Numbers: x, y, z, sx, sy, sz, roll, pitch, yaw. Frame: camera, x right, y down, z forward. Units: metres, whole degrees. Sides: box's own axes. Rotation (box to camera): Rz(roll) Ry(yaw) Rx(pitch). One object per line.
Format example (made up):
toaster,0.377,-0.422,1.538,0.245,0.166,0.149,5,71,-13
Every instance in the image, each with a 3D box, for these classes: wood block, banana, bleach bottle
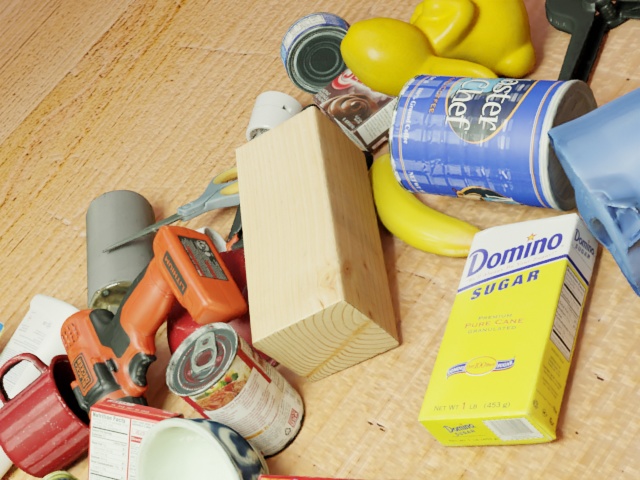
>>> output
wood block,-0.005,0.001,0.910,0.091,0.090,0.206,-27,50,23
banana,0.084,-0.033,0.944,0.070,0.037,0.198,-37,36,8
bleach bottle,-0.319,0.176,1.069,0.103,0.068,0.250,8,60,53

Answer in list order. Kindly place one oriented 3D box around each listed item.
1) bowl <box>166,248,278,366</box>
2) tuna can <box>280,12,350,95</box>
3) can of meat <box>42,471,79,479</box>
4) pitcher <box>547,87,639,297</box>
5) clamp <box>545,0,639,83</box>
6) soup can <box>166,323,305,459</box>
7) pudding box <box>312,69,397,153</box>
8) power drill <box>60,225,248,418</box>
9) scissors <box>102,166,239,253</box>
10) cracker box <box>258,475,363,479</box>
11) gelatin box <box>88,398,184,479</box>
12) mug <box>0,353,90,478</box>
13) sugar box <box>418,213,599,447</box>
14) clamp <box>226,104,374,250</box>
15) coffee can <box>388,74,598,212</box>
bowl,-0.086,0.062,0.984,0.162,0.055,0.162,-24,38,21
tuna can,0.002,-0.201,1.157,0.086,0.086,0.034,-33,37,11
can of meat,-0.225,0.261,0.898,0.102,0.057,0.084,-47,39,-8
pitcher,0.290,-0.075,0.739,0.243,0.145,0.149,-29,49,10
clamp,0.270,-0.213,0.968,0.165,0.036,0.210,-26,38,19
soup can,-0.066,0.123,0.859,0.069,0.102,0.068,-24,39,21
pudding box,0.053,-0.145,1.090,0.090,0.039,0.114,-40,36,-1
power drill,-0.145,0.094,0.928,0.188,0.057,0.184,-47,57,23
scissors,-0.134,-0.038,1.113,0.201,0.016,0.096,-20,24,-7
cracker box,0.002,0.261,0.678,0.164,0.072,0.213,-8,48,38
gelatin box,-0.152,0.180,0.878,0.073,0.089,0.030,8,10,19
mug,-0.253,0.158,0.988,0.081,0.117,0.093,-38,9,12
sugar box,0.140,0.064,0.781,0.094,0.048,0.176,-11,46,39
clamp,-0.032,-0.056,1.055,0.171,0.039,0.120,-41,39,10
coffee can,0.142,-0.081,0.868,0.141,0.102,0.102,9,57,35
